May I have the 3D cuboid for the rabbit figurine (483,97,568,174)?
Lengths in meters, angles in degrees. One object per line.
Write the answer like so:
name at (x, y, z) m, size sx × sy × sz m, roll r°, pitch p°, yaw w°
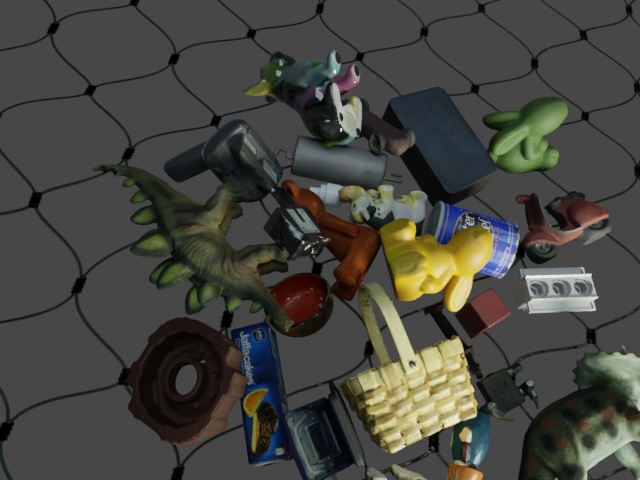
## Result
rabbit figurine at (0.390, -0.214, 1.028) m, size 0.159 × 0.170 × 0.121 m, roll -5°, pitch 65°, yaw -11°

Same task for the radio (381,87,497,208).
radio at (0.230, -0.183, 1.047) m, size 0.131 × 0.073 × 0.229 m, roll -22°, pitch 72°, yaw -18°

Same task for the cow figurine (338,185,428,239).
cow figurine at (0.109, -0.046, 0.955) m, size 0.167 × 0.068 × 0.098 m, roll 5°, pitch 82°, yaw -20°

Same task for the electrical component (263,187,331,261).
electrical component at (-0.047, -0.026, 0.836) m, size 0.119 × 0.047 × 0.075 m, roll 49°, pitch 32°, yaw 22°

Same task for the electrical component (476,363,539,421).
electrical component at (0.302, 0.249, 0.868) m, size 0.102 × 0.045 × 0.078 m, roll -16°, pitch 70°, yaw -15°

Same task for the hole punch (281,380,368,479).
hole punch at (0.009, 0.284, 0.778) m, size 0.092 × 0.115 × 0.142 m, roll -27°, pitch 73°, yaw 2°

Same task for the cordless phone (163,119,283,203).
cordless phone at (-0.174, -0.118, 0.956) m, size 0.184 × 0.146 × 0.089 m, roll -19°, pitch 45°, yaw 23°

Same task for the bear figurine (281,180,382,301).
bear figurine at (0.000, -0.006, 0.907) m, size 0.196 × 0.120 × 0.132 m, roll 28°, pitch 68°, yaw 8°

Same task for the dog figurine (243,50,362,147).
dog figurine at (-0.037, -0.259, 0.992) m, size 0.219 × 0.108 × 0.191 m, roll -1°, pitch 91°, yaw 35°

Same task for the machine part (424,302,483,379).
machine part at (0.223, 0.163, 0.888) m, size 0.039 × 0.084 × 0.139 m, roll -37°, pitch 59°, yaw 10°

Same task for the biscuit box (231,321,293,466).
biscuit box at (-0.087, 0.229, 0.811) m, size 0.063 × 0.059 × 0.203 m, roll -13°, pitch 66°, yaw 1°

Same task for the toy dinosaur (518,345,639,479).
toy dinosaur at (0.397, 0.305, 0.822) m, size 0.405 × 0.131 × 0.192 m, roll -26°, pitch 59°, yaw -14°

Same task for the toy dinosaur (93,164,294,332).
toy dinosaur at (-0.207, -0.008, 0.886) m, size 0.198 × 0.105 × 0.472 m, roll -36°, pitch 62°, yaw -18°

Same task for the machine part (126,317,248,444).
machine part at (-0.193, 0.204, 0.786) m, size 0.179 × 0.056 × 0.179 m, roll -6°, pitch 68°, yaw 15°

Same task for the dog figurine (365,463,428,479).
dog figurine at (0.093, 0.428, 0.746) m, size 0.172 × 0.121 × 0.190 m, roll 23°, pitch 96°, yaw -30°

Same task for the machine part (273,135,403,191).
machine part at (0.035, -0.141, 0.997) m, size 0.243 × 0.079 × 0.079 m, roll 12°, pitch 64°, yaw -1°

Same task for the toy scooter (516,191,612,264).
toy scooter at (0.445, -0.042, 1.010) m, size 0.184 × 0.075 × 0.135 m, roll -21°, pitch 68°, yaw -11°

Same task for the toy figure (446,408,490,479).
toy figure at (0.222, 0.334, 0.810) m, size 0.064 × 0.058 × 0.154 m, roll 32°, pitch 60°, yaw -18°

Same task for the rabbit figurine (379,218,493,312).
rabbit figurine at (0.196, 0.041, 0.860) m, size 0.173 × 0.162 × 0.122 m, roll -21°, pitch 34°, yaw 3°

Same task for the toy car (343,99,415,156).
toy car at (0.092, -0.217, 1.027) m, size 0.089 × 0.053 × 0.202 m, roll -20°, pitch 44°, yaw -31°
